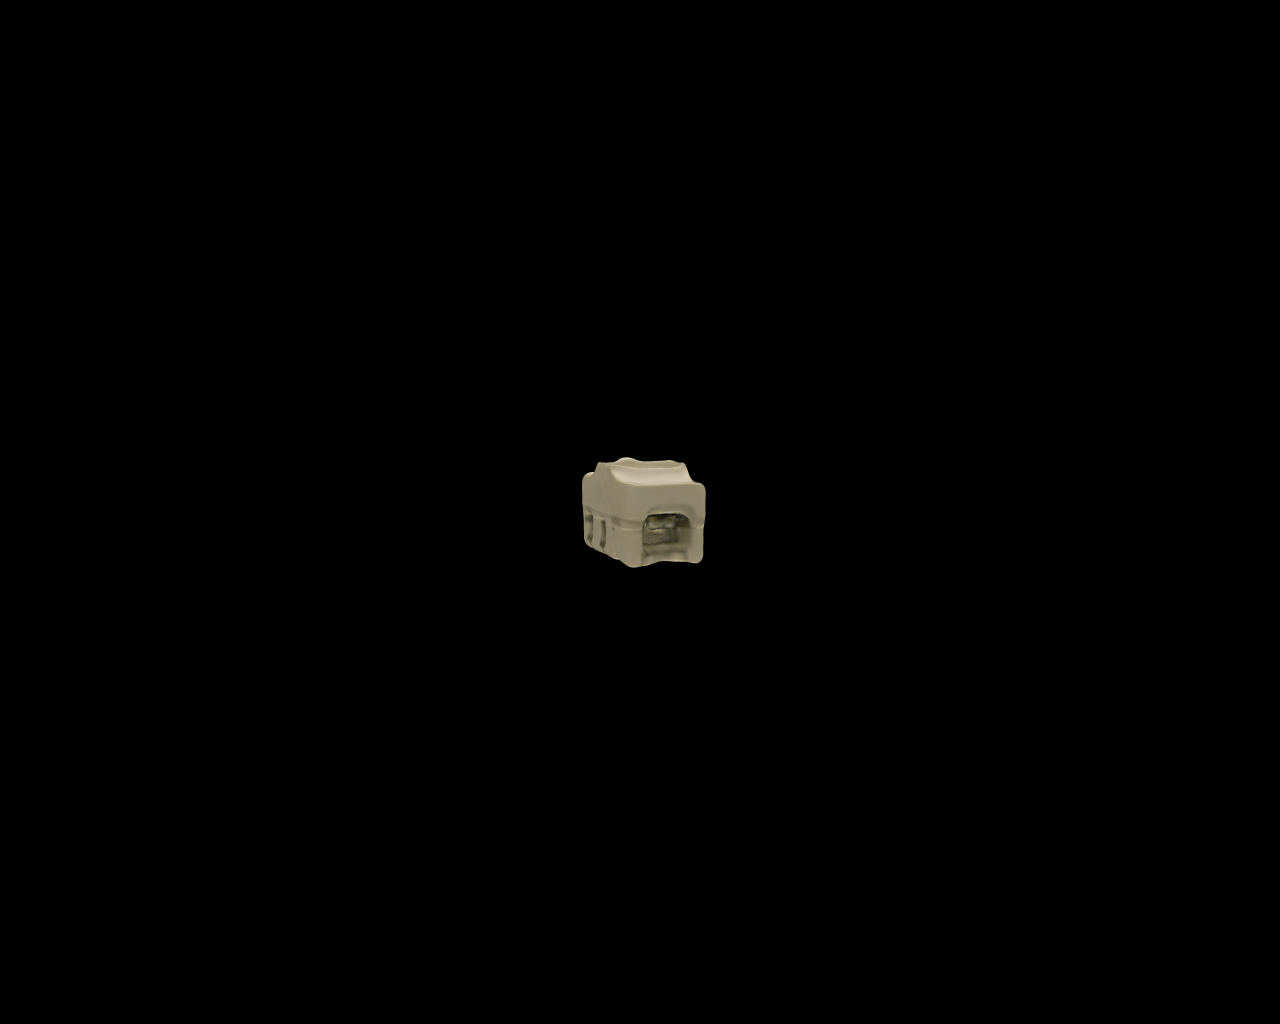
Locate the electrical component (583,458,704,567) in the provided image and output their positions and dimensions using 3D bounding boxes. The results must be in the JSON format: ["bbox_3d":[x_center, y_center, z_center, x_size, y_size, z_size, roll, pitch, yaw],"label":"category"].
[{"bbox_3d":[0.001,-0.003,0.650,0.050,0.055,0.089,-3,8,-19],"label":"electrical component"}]
